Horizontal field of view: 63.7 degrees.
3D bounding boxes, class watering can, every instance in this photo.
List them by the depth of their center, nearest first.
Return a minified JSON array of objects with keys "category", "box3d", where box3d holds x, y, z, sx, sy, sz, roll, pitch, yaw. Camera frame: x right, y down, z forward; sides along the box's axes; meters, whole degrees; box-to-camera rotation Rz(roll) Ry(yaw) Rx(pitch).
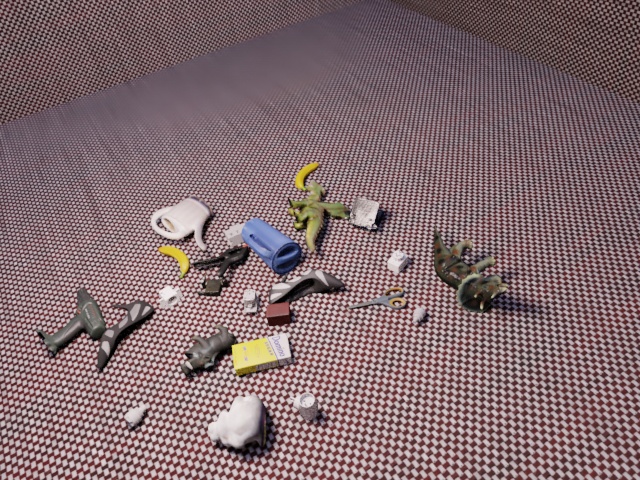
[{"category":"watering can","box3d":[-0.518,-0.070,2.063,0.350,0.101,0.228,22,50,29]}]

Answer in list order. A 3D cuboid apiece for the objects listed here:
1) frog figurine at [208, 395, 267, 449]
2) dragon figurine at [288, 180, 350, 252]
[{"category":"frog figurine","box3d":[-0.226,0.499,1.414,0.159,0.140,0.120,2,-27,-5]},{"category":"dragon figurine","box3d":[0.006,-0.102,2.030,0.243,0.119,0.419,-11,44,-15]}]
